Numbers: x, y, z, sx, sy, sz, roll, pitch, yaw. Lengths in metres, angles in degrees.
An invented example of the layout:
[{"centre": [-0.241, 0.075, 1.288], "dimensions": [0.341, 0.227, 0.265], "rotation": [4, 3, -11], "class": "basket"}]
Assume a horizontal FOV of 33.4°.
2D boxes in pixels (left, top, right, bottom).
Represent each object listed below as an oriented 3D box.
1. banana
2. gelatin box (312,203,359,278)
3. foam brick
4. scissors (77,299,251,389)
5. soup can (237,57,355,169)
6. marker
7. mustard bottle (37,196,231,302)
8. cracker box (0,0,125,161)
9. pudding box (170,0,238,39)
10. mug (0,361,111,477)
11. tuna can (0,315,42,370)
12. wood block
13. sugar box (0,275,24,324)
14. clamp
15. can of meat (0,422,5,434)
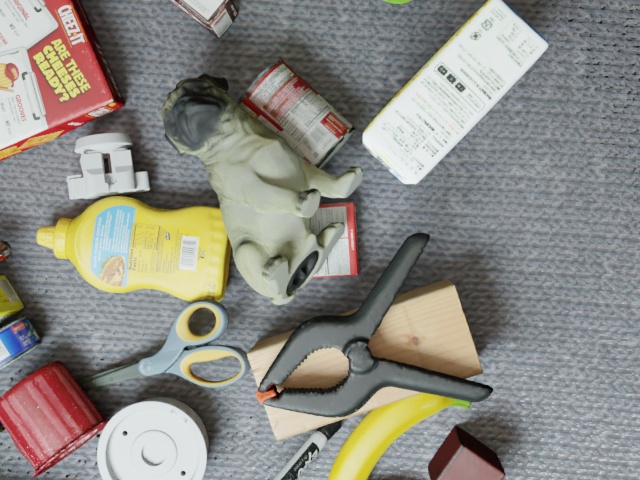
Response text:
[{"centre": [0.061, 0.211, 1.070], "dimensions": [0.198, 0.037, 0.069], "rotation": [-45, 90, 4], "class": "banana"}, {"centre": [-0.007, 0.001, 1.068], "dimensions": [0.089, 0.030, 0.073], "rotation": [-4, 93, 4], "class": "gelatin box"}, {"centre": [0.142, 0.226, 1.047], "dimensions": [0.051, 0.078, 0.053], "rotation": [34, 95, 0], "class": "foam brick"}, {"centre": [-0.164, 0.106, 1.058], "dimensions": [0.202, 0.016, 0.096], "rotation": [0, 98, 20], "class": "scissors"}, {"centre": [-0.024, -0.119, 1.044], "dimensions": [0.102, 0.068, 0.068], "rotation": [43, 93, 0], "class": "soup can"}, {"centre": [-0.018, 0.217, 1.055], "dimensions": [0.020, 0.020, 0.121], "rotation": [45, 59, 0], "class": "marker"}, {"centre": [-0.186, 0.006, 1.061], "dimensions": [0.191, 0.058, 0.096], "rotation": [7, 91, 2], "class": "mustard bottle"}, {"centre": [-0.325, -0.166, 1.055], "dimensions": [0.213, 0.072, 0.164], "rotation": [-23, 92, 2], "class": "cracker box"}, {"centre": [-0.135, -0.248, 1.033], "dimensions": [0.113, 0.090, 0.039], "rotation": [37, 93, 0], "class": "pudding box"}, {"centre": [-0.275, 0.180, 1.066], "dimensions": [0.081, 0.093, 0.117], "rotation": [53, 130, 5], "class": "mug"}, {"centre": [-0.320, 0.111, 1.059], "dimensions": [0.086, 0.086, 0.034], "rotation": [-32, 92, 3], "class": "tuna can"}, {"centre": [0.044, 0.115, 1.041], "dimensions": [0.206, 0.090, 0.091], "rotation": [-18, 91, 3], "class": "wood block"}, {"centre": [-0.386, 0.102, 1.058], "dimensions": [0.176, 0.093, 0.048], "rotation": [-33, 89, 3], "class": "sugar box"}, {"centre": [0.037, 0.093, 0.976], "dimensions": [0.210, 0.036, 0.164], "rotation": [-16, 90, 0], "class": "clamp"}, {"centre": [-0.383, 0.186, 1.080], "dimensions": [0.102, 0.057, 0.084], "rotation": [-33, 94, 4], "class": "can of meat"}]
